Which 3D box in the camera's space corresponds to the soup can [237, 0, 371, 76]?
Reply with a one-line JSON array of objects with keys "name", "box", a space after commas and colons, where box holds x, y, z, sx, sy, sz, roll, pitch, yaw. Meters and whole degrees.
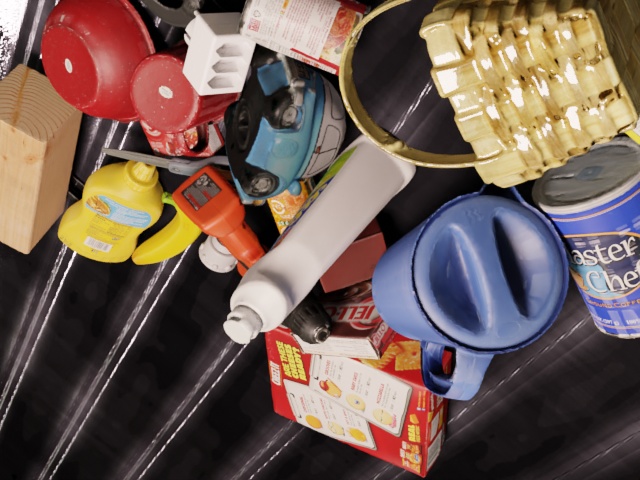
[{"name": "soup can", "box": [-0.014, -0.195, 0.946, 0.102, 0.068, 0.069, 22, 141, -3]}]

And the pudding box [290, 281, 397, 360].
[{"name": "pudding box", "box": [0.037, 0.087, 1.178, 0.114, 0.090, 0.039, -3, 126, 41]}]

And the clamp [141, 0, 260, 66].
[{"name": "clamp", "box": [-0.110, -0.226, 1.035, 0.172, 0.039, 0.120, 16, 129, 23]}]

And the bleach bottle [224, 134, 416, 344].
[{"name": "bleach bottle", "box": [-0.007, 0.001, 1.001, 0.068, 0.250, 0.103, 44, 141, -6]}]

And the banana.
[{"name": "banana", "box": [-0.173, -0.017, 1.271, 0.069, 0.037, 0.198, 7, 154, -18]}]

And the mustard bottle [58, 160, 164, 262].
[{"name": "mustard bottle", "box": [-0.242, -0.043, 1.289, 0.096, 0.058, 0.192, 23, 142, -20]}]

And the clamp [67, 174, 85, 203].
[{"name": "clamp", "box": [-0.372, -0.131, 1.335, 0.210, 0.036, 0.165, 21, 136, 16]}]

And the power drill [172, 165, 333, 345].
[{"name": "power drill", "box": [-0.071, 0.018, 1.143, 0.185, 0.057, 0.187, 41, 169, 51]}]

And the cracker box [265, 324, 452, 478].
[{"name": "cracker box", "box": [0.046, 0.170, 1.266, 0.214, 0.072, 0.164, 20, 136, 24]}]

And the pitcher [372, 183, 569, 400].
[{"name": "pitcher", "box": [0.119, 0.048, 0.971, 0.145, 0.149, 0.243, 54, 170, 0]}]

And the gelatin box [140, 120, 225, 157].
[{"name": "gelatin box", "box": [-0.157, -0.129, 1.172, 0.089, 0.030, 0.073, 5, 130, 35]}]

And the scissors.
[{"name": "scissors", "box": [-0.143, -0.072, 1.195, 0.202, 0.016, 0.096, 6, 152, 30]}]

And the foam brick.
[{"name": "foam brick", "box": [0.030, 0.011, 1.111, 0.078, 0.051, 0.053, -18, 123, 0]}]

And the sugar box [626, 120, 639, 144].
[{"name": "sugar box", "box": [0.323, -0.077, 0.831, 0.176, 0.048, 0.093, 38, 140, -3]}]

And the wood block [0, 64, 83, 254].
[{"name": "wood block", "box": [-0.351, -0.092, 1.264, 0.090, 0.090, 0.206, 29, 138, 2]}]

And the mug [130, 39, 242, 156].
[{"name": "mug", "box": [-0.135, -0.142, 1.072, 0.093, 0.081, 0.117, 3, 109, 23]}]

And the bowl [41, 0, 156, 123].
[{"name": "bowl", "box": [-0.246, -0.192, 1.136, 0.162, 0.055, 0.162, 23, 128, 32]}]

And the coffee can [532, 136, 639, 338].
[{"name": "coffee can", "box": [0.255, -0.002, 0.909, 0.103, 0.102, 0.140, -8, 122, 43]}]
